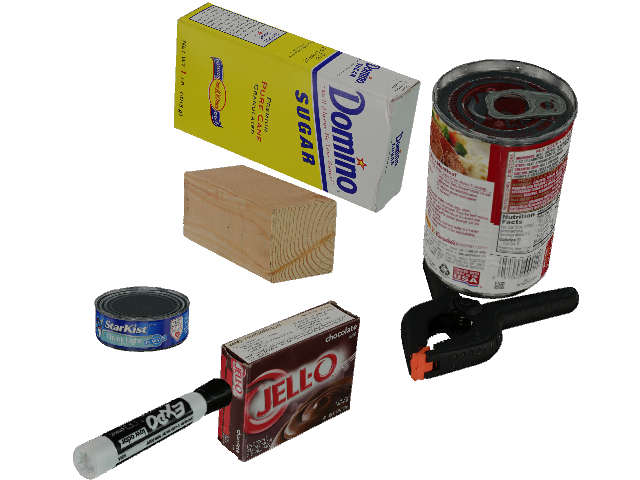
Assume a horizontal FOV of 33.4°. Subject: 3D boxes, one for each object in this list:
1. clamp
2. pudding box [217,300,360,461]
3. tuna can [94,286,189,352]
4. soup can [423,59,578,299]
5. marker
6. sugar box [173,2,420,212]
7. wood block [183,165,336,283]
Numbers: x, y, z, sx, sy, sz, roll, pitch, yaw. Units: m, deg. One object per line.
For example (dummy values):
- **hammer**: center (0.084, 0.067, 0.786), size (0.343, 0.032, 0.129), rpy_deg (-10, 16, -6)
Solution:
- **clamp**: center (0.130, 0.069, 1.019), size (0.165, 0.036, 0.209), rpy_deg (19, 32, 33)
- **pudding box**: center (-0.024, 0.105, 0.815), size (0.113, 0.090, 0.039), rpy_deg (-22, 40, -39)
- **tuna can**: center (-0.162, 0.071, 0.973), size (0.086, 0.034, 0.086), rpy_deg (3, 16, -1)
- **soup can**: center (0.087, -0.029, 0.533), size (0.068, 0.102, 0.068), rpy_deg (-1, 41, 0)
- **marker**: center (-0.090, 0.103, 0.605), size (0.020, 0.020, 0.120), rpy_deg (0, 12, 34)
- **sugar box**: center (-0.022, -0.095, 0.759), size (0.176, 0.093, 0.048), rpy_deg (25, 40, 23)
- **wood block**: center (-0.078, -0.024, 1.295), size (0.090, 0.090, 0.206), rpy_deg (-9, 20, -35)
